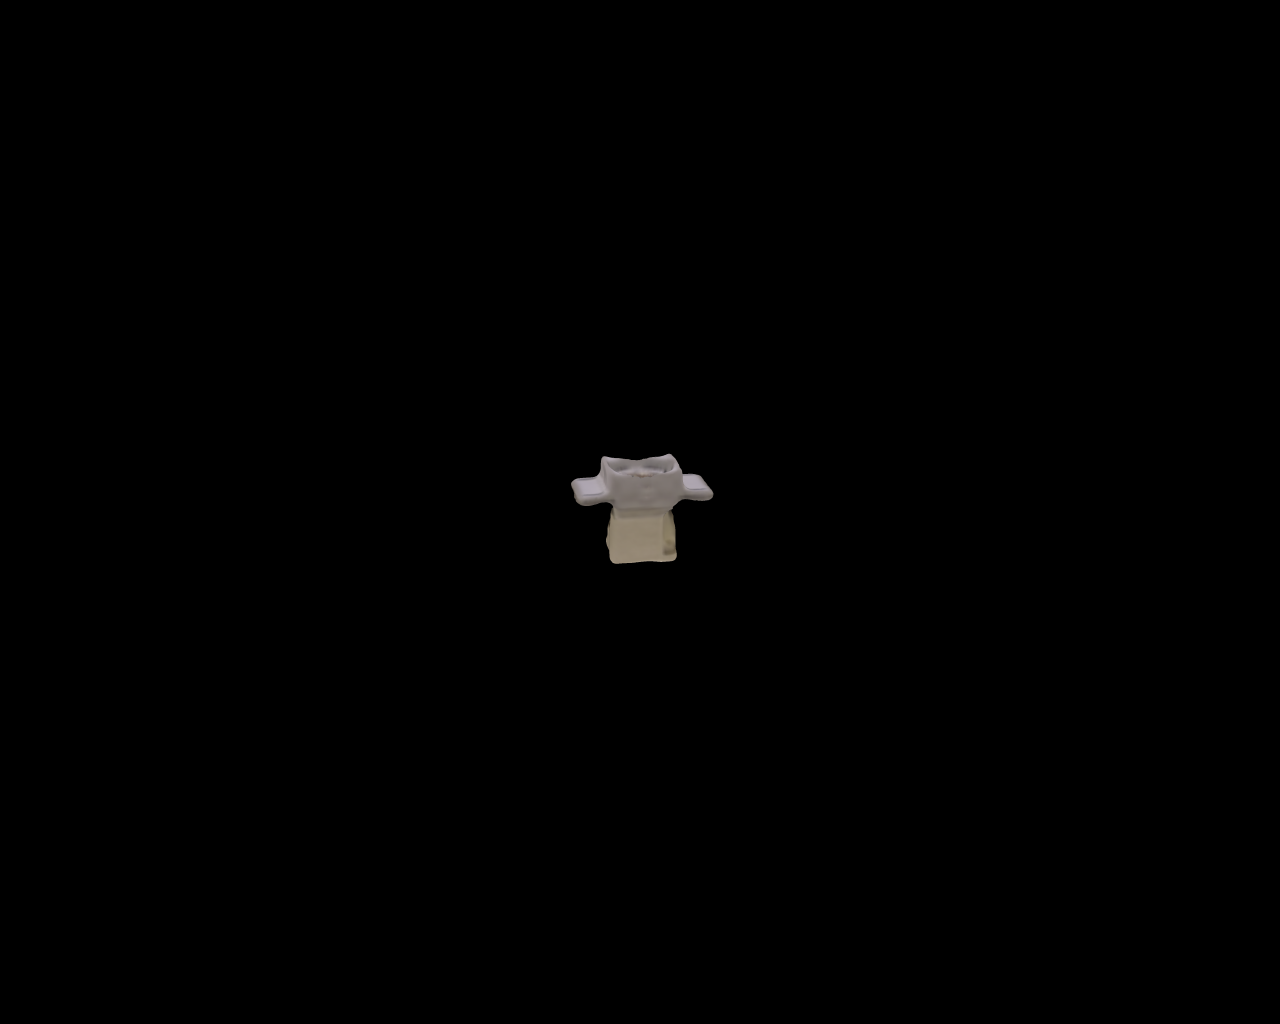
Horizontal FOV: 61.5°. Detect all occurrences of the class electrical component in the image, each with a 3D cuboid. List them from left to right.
[{"bbox_3d":[0.001,-0.003,0.650,0.081,0.063,0.042,-3,20,-7],"label":"electrical component"}]
